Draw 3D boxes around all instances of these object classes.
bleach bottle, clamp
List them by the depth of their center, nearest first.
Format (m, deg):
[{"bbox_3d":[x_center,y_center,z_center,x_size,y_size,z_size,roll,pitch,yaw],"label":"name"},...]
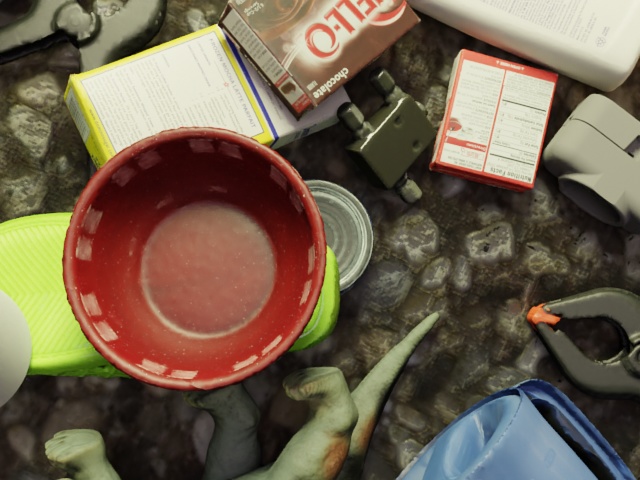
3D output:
[{"bbox_3d":[0.235,0.075,0.756,0.171,0.039,0.120,30,82,0],"label":"clamp"},{"bbox_3d":[-0.165,-0.140,0.757,0.164,0.036,0.210,38,83,-1],"label":"clamp"},{"bbox_3d":[0.117,-0.200,0.767,0.251,0.068,0.102,24,84,2],"label":"bleach bottle"}]

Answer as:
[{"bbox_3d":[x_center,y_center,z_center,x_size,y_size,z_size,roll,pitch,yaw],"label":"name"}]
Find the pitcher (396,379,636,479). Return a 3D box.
[{"bbox_3d":[0.167,0.218,0.702,0.149,0.145,0.243,-44,92,6],"label":"pitcher"}]

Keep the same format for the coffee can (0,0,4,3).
[{"bbox_3d":[-0.272,-0.231,0.727,0.102,0.103,0.140,-43,88,-6],"label":"coffee can"}]

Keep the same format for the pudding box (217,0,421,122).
[{"bbox_3d":[0.000,-0.149,0.725,0.113,0.039,0.090,-42,94,-23],"label":"pudding box"}]

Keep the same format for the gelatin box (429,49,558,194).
[{"bbox_3d":[0.125,-0.085,0.771,0.073,0.030,0.089,14,85,-3],"label":"gelatin box"}]

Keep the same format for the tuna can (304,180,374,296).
[{"bbox_3d":[-0.005,0.001,0.753,0.086,0.034,0.086,0,83,-3],"label":"tuna can"}]

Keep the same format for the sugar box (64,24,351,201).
[{"bbox_3d":[-0.075,-0.095,0.734,0.176,0.048,0.093,-24,86,-23],"label":"sugar box"}]

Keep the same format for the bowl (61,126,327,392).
[{"bbox_3d":[-0.074,0.014,0.664,0.162,0.055,0.162,-1,80,4],"label":"bowl"}]
